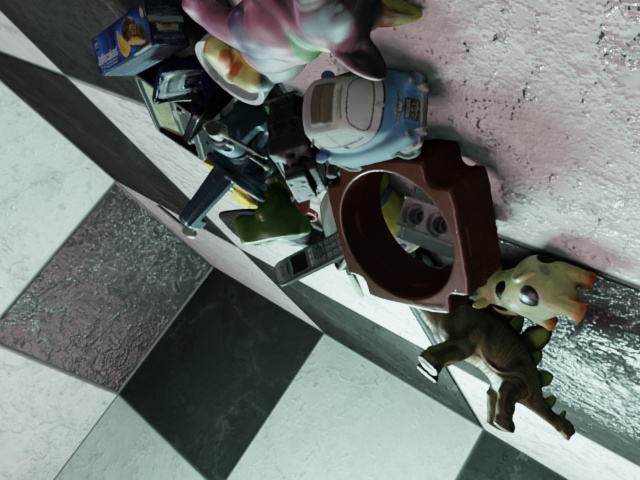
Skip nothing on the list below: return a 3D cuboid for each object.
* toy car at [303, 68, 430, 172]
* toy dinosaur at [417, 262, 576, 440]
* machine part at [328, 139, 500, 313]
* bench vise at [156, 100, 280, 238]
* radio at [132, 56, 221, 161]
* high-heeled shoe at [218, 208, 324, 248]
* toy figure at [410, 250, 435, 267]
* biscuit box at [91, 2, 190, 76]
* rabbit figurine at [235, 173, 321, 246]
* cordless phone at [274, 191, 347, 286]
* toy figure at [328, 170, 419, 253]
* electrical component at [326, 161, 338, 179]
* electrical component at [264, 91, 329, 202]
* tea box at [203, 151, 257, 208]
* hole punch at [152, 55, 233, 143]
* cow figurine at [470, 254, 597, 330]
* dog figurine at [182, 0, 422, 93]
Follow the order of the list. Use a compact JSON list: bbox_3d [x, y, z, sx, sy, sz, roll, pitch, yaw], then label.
[{"bbox_3d":[0.035,-0.132,0.577,0.103,0.109,0.162,2,-176,-36],"label":"toy car"},{"bbox_3d":[0.246,0.153,0.891,0.471,0.198,0.105,40,166,4],"label":"toy dinosaur"},{"bbox_3d":[0.117,-0.021,0.678,0.202,0.087,0.200,6,119,46],"label":"machine part"},{"bbox_3d":[-0.152,-0.101,0.862,0.129,0.240,0.223,41,-174,6],"label":"bench vise"},{"bbox_3d":[-0.257,-0.243,1.010,0.131,0.073,0.229,35,167,3],"label":"radio"},{"bbox_3d":[-0.102,-0.034,1.228,0.249,0.086,0.145,23,-163,-7],"label":"high-heeled shoe"},{"bbox_3d":[0.161,0.034,0.986,0.154,0.058,0.064,42,-179,-34],"label":"toy figure"},{"bbox_3d":[-0.272,-0.293,0.800,0.203,0.063,0.059,1,105,48],"label":"biscuit box"},{"bbox_3d":[-0.086,-0.084,0.998,0.159,0.170,0.121,-14,174,28],"label":"rabbit figurine"},{"bbox_3d":[-0.002,-0.004,0.930,0.088,0.184,0.147,42,-153,-55],"label":"cordless phone"},{"bbox_3d":[0.092,-0.052,0.825,0.180,0.089,0.082,47,161,-11],"label":"toy figure"},{"bbox_3d":[0.016,-0.132,0.718,0.021,0.094,0.063,1,158,10],"label":"electrical component"},{"bbox_3d":[-0.031,-0.124,0.762,0.058,0.134,0.114,-16,146,11],"label":"electrical component"},{"bbox_3d":[-0.169,-0.133,1.184,0.098,0.068,0.169,25,164,32],"label":"tea box"},{"bbox_3d":[-0.183,-0.225,0.803,0.092,0.116,0.142,45,155,-5],"label":"hole punch"},{"bbox_3d":[0.288,0.071,0.768,0.127,0.085,0.195,27,167,8],"label":"cow figurine"},{"bbox_3d":[-0.014,-0.202,0.525,0.219,0.108,0.191,26,163,22],"label":"dog figurine"}]
